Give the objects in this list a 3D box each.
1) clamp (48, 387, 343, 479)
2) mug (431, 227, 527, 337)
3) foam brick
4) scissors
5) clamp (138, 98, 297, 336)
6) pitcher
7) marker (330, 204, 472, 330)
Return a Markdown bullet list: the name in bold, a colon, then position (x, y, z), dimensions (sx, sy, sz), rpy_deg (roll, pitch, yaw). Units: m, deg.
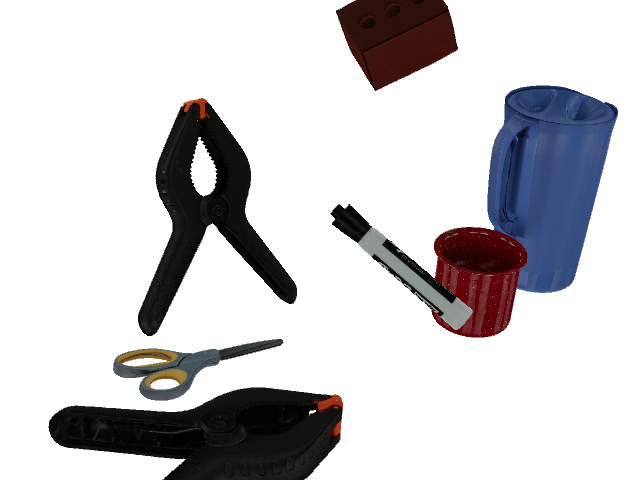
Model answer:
- **clamp**: position (-0.060, 0.124, 0.602), dimensions (0.171, 0.039, 0.120), rpy_deg (-7, 34, -18)
- **mug**: position (0.152, 0.038, 1.084), dimensions (0.093, 0.081, 0.117), rpy_deg (-6, 31, -17)
- **foam brick**: position (0.062, -0.167, 0.848), dimensions (0.078, 0.053, 0.051), rpy_deg (-27, -34, 0)
- **scissors**: position (-0.122, 0.138, 1.161), dimensions (0.201, 0.016, 0.096), rpy_deg (-2, 27, -21)
- **clamp**: position (-0.094, -0.023, 0.979), dimensions (0.164, 0.210, 0.036), rpy_deg (-2, 2, -36)
- **pitcher**: position (0.271, -0.059, 1.317), dimensions (0.149, 0.243, 0.145), rpy_deg (5, 27, 1)
- **marker**: position (0.056, 0.017, 0.750), dimensions (0.121, 0.020, 0.020), rpy_deg (41, 1, 1)
